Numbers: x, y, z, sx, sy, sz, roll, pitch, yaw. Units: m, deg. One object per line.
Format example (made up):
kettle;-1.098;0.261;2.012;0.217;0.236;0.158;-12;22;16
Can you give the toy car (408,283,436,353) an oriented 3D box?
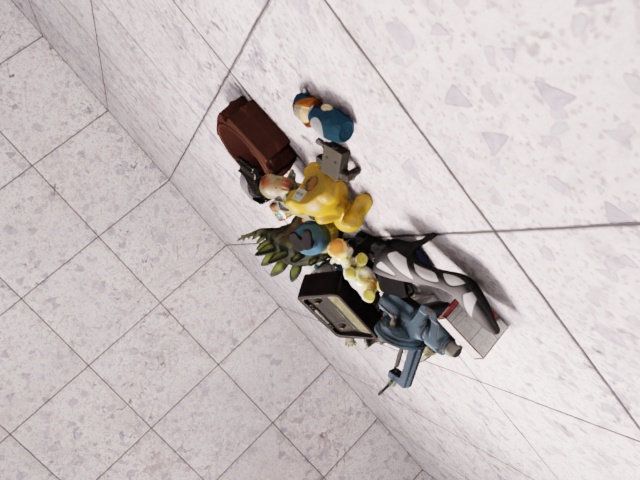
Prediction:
toy car;0.246;0.185;1.293;0.202;0.053;0.089;41;130;15

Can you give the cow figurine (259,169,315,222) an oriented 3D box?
cow figurine;-0.059;-0.100;1.263;0.195;0.085;0.127;22;161;-37

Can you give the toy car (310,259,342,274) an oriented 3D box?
toy car;0.029;0.102;1.416;0.161;0.103;0.109;-38;69;58

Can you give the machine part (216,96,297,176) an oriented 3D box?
machine part;-0.160;-0.231;1.307;0.201;0.087;0.201;48;163;-1

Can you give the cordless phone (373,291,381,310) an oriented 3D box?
cordless phone;0.115;0.115;1.439;0.147;0.089;0.184;57;154;26

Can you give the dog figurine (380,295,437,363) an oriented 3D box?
dog figurine;0.234;0.225;1.412;0.191;0.121;0.172;62;176;22

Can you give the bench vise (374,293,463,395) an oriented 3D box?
bench vise;0.200;0.225;1.146;0.224;0.129;0.240;29;116;35

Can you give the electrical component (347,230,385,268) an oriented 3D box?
electrical component;0.136;0.053;1.274;0.115;0.058;0.134;28;155;55

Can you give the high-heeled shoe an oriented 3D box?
high-heeled shoe;0.213;0.100;1.010;0.249;0.145;0.086;56;-159;10

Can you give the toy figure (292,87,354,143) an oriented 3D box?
toy figure;-0.003;-0.224;0.965;0.155;0.058;0.064;38;124;36

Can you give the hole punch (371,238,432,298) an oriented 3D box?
hole punch;0.179;0.051;1.138;0.142;0.092;0.115;-166;63;-68

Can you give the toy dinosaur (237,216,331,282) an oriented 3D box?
toy dinosaur;-0.084;0.007;1.489;0.472;0.198;0.105;18;145;57

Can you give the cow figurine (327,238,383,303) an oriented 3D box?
cow figurine;0.079;0.064;1.232;0.167;0.068;0.098;51;174;-3

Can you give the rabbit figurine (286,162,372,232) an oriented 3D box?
rabbit figurine;0.041;-0.076;1.161;0.163;0.122;0.173;14;159;48

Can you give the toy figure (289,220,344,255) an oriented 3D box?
toy figure;-0.006;-0.004;1.241;0.082;0.089;0.180;19;-162;20

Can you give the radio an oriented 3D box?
radio;0.051;0.168;1.351;0.131;0.073;0.229;-6;140;33

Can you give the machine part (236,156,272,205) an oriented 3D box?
machine part;-0.157;-0.139;1.299;0.084;0.039;0.138;31;157;31

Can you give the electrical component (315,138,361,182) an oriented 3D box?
electrical component;0.033;-0.154;1.066;0.102;0.045;0.078;32;130;38

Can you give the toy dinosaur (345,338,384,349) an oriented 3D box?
toy dinosaur;0.085;0.205;1.703;0.405;0.131;0.192;48;153;14
